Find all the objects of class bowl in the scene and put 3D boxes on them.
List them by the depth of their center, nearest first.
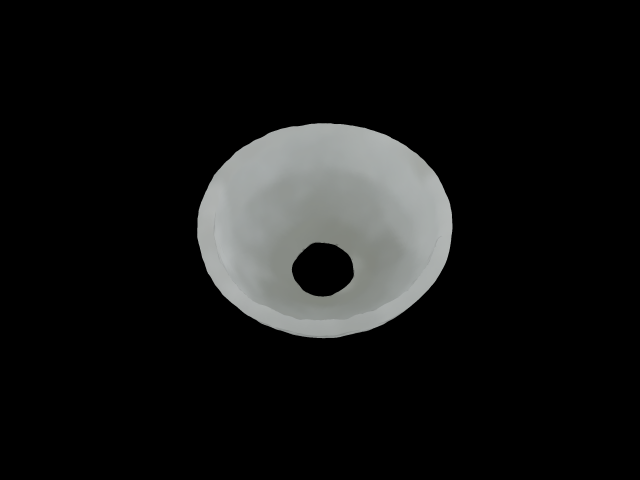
[{"bbox_3d":[0.004,0.001,0.400,0.167,0.075,0.167,0,56,0],"label":"bowl"}]
